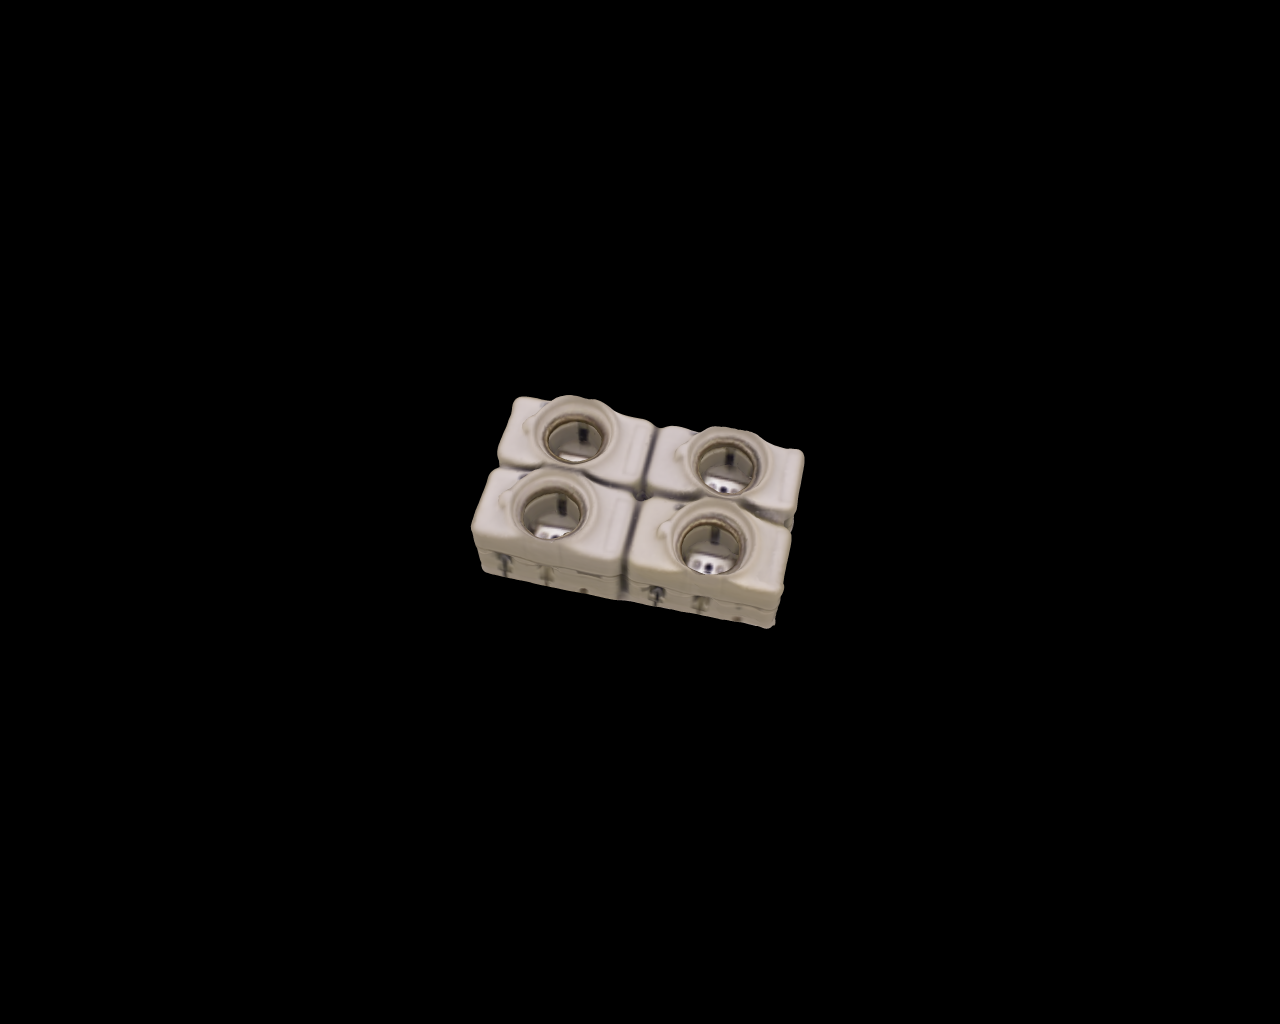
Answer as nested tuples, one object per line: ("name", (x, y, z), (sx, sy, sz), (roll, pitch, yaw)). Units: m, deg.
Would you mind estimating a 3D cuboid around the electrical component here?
("electrical component", (0.001, -0.003, 0.650), (0.186, 0.105, 0.060), (11, -30, 7))
